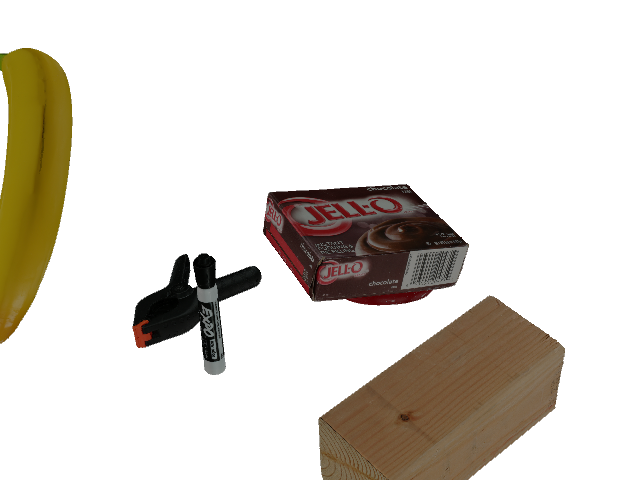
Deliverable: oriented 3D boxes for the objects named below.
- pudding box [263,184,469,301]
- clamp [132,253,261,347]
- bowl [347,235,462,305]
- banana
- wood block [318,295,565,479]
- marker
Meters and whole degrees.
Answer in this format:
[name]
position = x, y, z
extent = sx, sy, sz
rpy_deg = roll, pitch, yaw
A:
[pudding box]
position = 0.029, -0.001, 0.722
extent = 0.113, 0.039, 0.090
rpy_deg = -3, 32, -26
[clamp]
position = -0.147, 0.068, 1.224
extent = 0.120, 0.039, 0.171
rpy_deg = -2, 30, 26
[bowl]
position = 0.066, 0.027, 1.087
extent = 0.162, 0.055, 0.162
rpy_deg = -3, 13, 1
[banana]
position = -0.171, -0.040, 0.622
extent = 0.037, 0.198, 0.070
rpy_deg = 13, -32, -32
[wood block]
position = 0.105, 0.148, 0.921
extent = 0.205, 0.090, 0.091
rpy_deg = -31, 49, -27
[marker]
position = -0.094, 0.063, 0.904
extent = 0.020, 0.121, 0.020
rpy_deg = -1, 34, 1
